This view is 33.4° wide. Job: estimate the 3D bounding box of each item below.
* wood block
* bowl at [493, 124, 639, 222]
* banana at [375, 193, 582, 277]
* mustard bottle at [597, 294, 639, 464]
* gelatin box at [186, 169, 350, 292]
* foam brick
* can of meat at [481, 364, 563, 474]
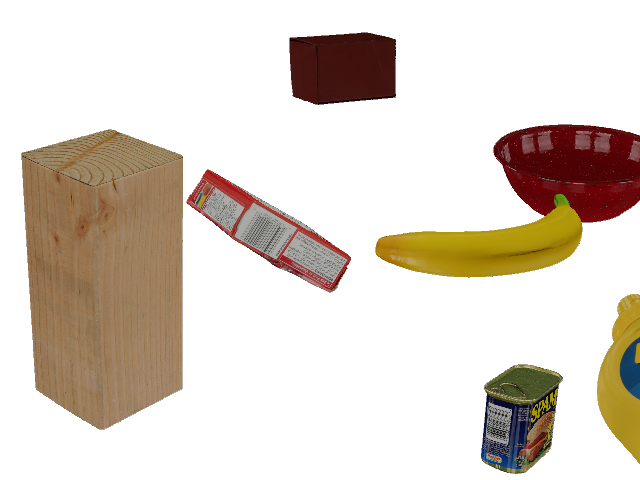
[{"bbox_3d":[-0.170,0.030,0.842,0.090,0.206,0.090,22,30,35],"label":"wood block"},{"bbox_3d":[0.244,-0.060,1.011,0.162,0.055,0.162,-1,25,0],"label":"bowl"},{"bbox_3d":[0.140,0.003,0.838,0.197,0.037,0.070,-11,24,-30],"label":"banana"},{"bbox_3d":[0.207,0.094,0.587,0.096,0.058,0.191,-8,35,-5],"label":"mustard bottle"},{"bbox_3d":[-0.033,-0.006,0.689,0.089,0.030,0.073,30,2,-35],"label":"gelatin box"},{"bbox_3d":[0.019,-0.147,0.909,0.078,0.051,0.053,-9,20,-24],"label":"foam brick"},{"bbox_3d":[0.210,0.187,1.122,0.058,0.084,0.101,13,17,32],"label":"can of meat"}]
